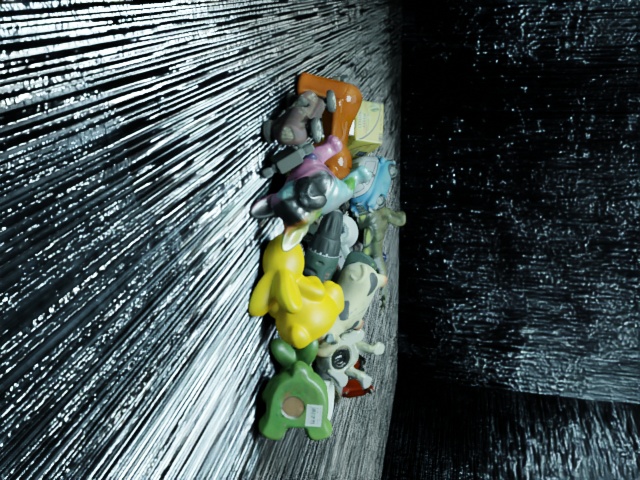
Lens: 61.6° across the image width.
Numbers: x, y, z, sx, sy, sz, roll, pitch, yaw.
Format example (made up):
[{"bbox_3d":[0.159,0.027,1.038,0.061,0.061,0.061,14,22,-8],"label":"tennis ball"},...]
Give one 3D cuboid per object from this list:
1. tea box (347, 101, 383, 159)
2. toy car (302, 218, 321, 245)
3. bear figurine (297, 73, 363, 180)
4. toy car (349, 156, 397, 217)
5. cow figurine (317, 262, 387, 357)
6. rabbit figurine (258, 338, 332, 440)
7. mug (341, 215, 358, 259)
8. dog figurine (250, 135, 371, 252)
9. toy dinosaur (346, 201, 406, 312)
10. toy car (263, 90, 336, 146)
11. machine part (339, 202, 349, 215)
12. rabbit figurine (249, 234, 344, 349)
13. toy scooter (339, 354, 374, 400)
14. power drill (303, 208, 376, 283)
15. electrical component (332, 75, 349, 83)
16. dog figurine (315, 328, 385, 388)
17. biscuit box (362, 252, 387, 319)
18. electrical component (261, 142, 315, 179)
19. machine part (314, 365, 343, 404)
[{"bbox_3d":[0.084,-0.247,1.247,0.169,0.068,0.098,153,-59,-70],"label":"tea box"},{"bbox_3d":[-0.002,-0.003,1.121,0.201,0.056,0.073,72,25,-56],"label":"toy car"},{"bbox_3d":[0.011,-0.204,1.036,0.120,0.132,0.195,-18,123,-75],"label":"bear figurine"},{"bbox_3d":[0.102,-0.137,1.243,0.102,0.109,0.161,39,57,-30],"label":"toy car"},{"bbox_3d":[0.041,0.130,0.998,0.195,0.086,0.127,-59,154,-1],"label":"cow figurine"},{"bbox_3d":[-0.050,0.248,0.934,0.170,0.121,0.159,-140,-135,-84],"label":"rabbit figurine"},{"bbox_3d":[0.048,-0.007,1.240,0.107,0.081,0.109,20,61,-84],"label":"mug"},{"bbox_3d":[-0.031,-0.068,0.883,0.108,0.191,0.219,51,54,-8],"label":"dog figurine"},{"bbox_3d":[0.123,-0.056,1.388,0.198,0.105,0.471,-18,89,-48],"label":"toy dinosaur"},{"bbox_3d":[-0.029,-0.210,0.886,0.202,0.089,0.053,-69,153,-54],"label":"toy car"},{"bbox_3d":[0.032,-0.084,1.234,0.039,0.084,0.139,43,26,-22],"label":"machine part"},{"bbox_3d":[-0.053,0.079,0.873,0.162,0.122,0.173,-39,117,-60],"label":"rabbit figurine"},{"bbox_3d":[0.074,0.342,1.357,0.184,0.135,0.075,-69,156,-56],"label":"toy scooter"},{"bbox_3d":[0.036,0.054,1.078,0.207,0.086,0.232,8,104,-65],"label":"power drill"},{"bbox_3d":[0.050,-0.342,1.288,0.078,0.045,0.102,-53,145,-64],"label":"electrical component"},{"bbox_3d":[0.016,0.223,1.147,0.172,0.191,0.121,39,77,-37],"label":"dog figurine"},{"bbox_3d":[0.124,0.122,1.519,0.059,0.063,0.202,-96,-154,-79],"label":"biscuit box"},{"bbox_3d":[-0.055,-0.128,0.853,0.021,0.094,0.063,60,-8,-24],"label":"electrical component"},{"bbox_3d":[0.027,0.305,1.277,0.243,0.079,0.079,-68,157,-57],"label":"machine part"}]
